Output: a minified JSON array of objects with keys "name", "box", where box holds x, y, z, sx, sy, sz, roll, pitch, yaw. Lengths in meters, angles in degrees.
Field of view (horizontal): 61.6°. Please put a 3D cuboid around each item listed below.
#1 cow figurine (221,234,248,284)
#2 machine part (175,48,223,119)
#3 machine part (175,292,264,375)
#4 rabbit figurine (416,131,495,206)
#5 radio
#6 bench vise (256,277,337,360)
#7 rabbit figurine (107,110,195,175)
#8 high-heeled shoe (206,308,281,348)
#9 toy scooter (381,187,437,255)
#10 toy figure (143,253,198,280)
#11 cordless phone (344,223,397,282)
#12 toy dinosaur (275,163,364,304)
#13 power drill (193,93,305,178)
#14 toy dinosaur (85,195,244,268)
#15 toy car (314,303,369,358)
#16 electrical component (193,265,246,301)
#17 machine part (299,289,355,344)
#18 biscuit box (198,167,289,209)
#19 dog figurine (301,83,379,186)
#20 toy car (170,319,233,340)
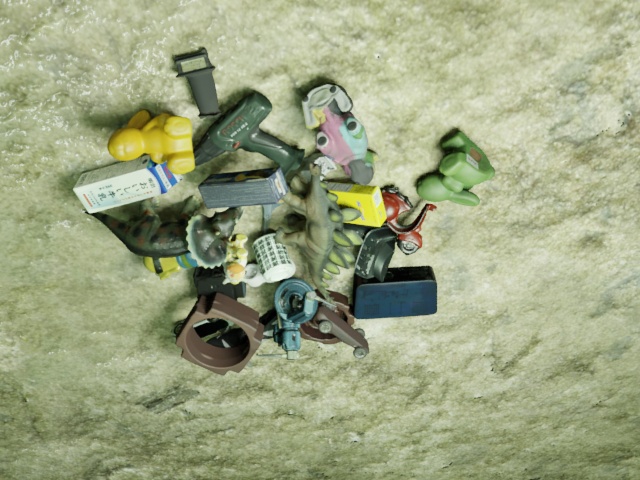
[{"name":"cow figurine","box":[-0.216,0.062,1.338,0.068,0.167,0.098,2,124,-10]},{"name":"machine part","box":[-0.251,-0.323,1.132,0.084,0.039,0.138,-17,110,1]},{"name":"machine part","box":[-0.267,0.252,1.443,0.201,0.087,0.201,29,116,-12]},{"name":"rabbit figurine","box":[0.309,-0.148,1.257,0.159,0.121,0.170,24,140,-26]},{"name":"radio","box":[0.204,0.143,1.469,0.230,0.073,0.130,-4,125,-1]},{"name":"bench vise","box":[-0.062,0.190,1.378,0.129,0.223,0.240,17,156,-17]},{"name":"rabbit figurine","box":[-0.363,-0.217,1.140,0.173,0.163,0.121,-14,130,-19]},{"name":"high-heeled shoe","box":[-0.206,0.254,1.534,0.249,0.086,0.145,-1,122,-5]},{"name":"toy scooter","box":[0.202,-0.065,1.302,0.184,0.075,0.135,44,103,-3]},{"name":"toy figure","box":[-0.362,0.035,1.370,0.180,0.082,0.089,-14,114,14]},{"name":"cordless phone","box":[0.096,0.021,1.385,0.184,0.089,0.146,16,125,0]},{"name":"toy dinosaur","box":[-0.003,-0.004,1.283,0.199,0.105,0.470,24,144,16]},{"name":"power drill","box":[-0.154,-0.203,1.211,0.207,0.086,0.232,37,117,-17]},{"name":"toy dinosaur","box":[-0.370,-0.014,1.265,0.405,0.192,0.131,-5,124,0]},{"name":"toy car","box":[0.060,0.249,1.461,0.053,0.089,0.202,-39,117,20]},{"name":"electrical component","box":[-0.267,0.125,1.450,0.134,0.058,0.114,-2,128,1]},{"name":"machine part","box":[0.011,0.217,1.526,0.179,0.056,0.179,0,125,-1]},{"name":"biscuit box","box":[-0.171,-0.113,1.176,0.203,0.059,0.062,-1,122,30]},{"name":"dog figurine","box":[0.057,-0.222,1.189,0.108,0.191,0.219,-27,157,12]},{"name":"toy car","box":[-0.334,0.247,1.538,0.202,0.056,0.073,-23,129,16]}]
